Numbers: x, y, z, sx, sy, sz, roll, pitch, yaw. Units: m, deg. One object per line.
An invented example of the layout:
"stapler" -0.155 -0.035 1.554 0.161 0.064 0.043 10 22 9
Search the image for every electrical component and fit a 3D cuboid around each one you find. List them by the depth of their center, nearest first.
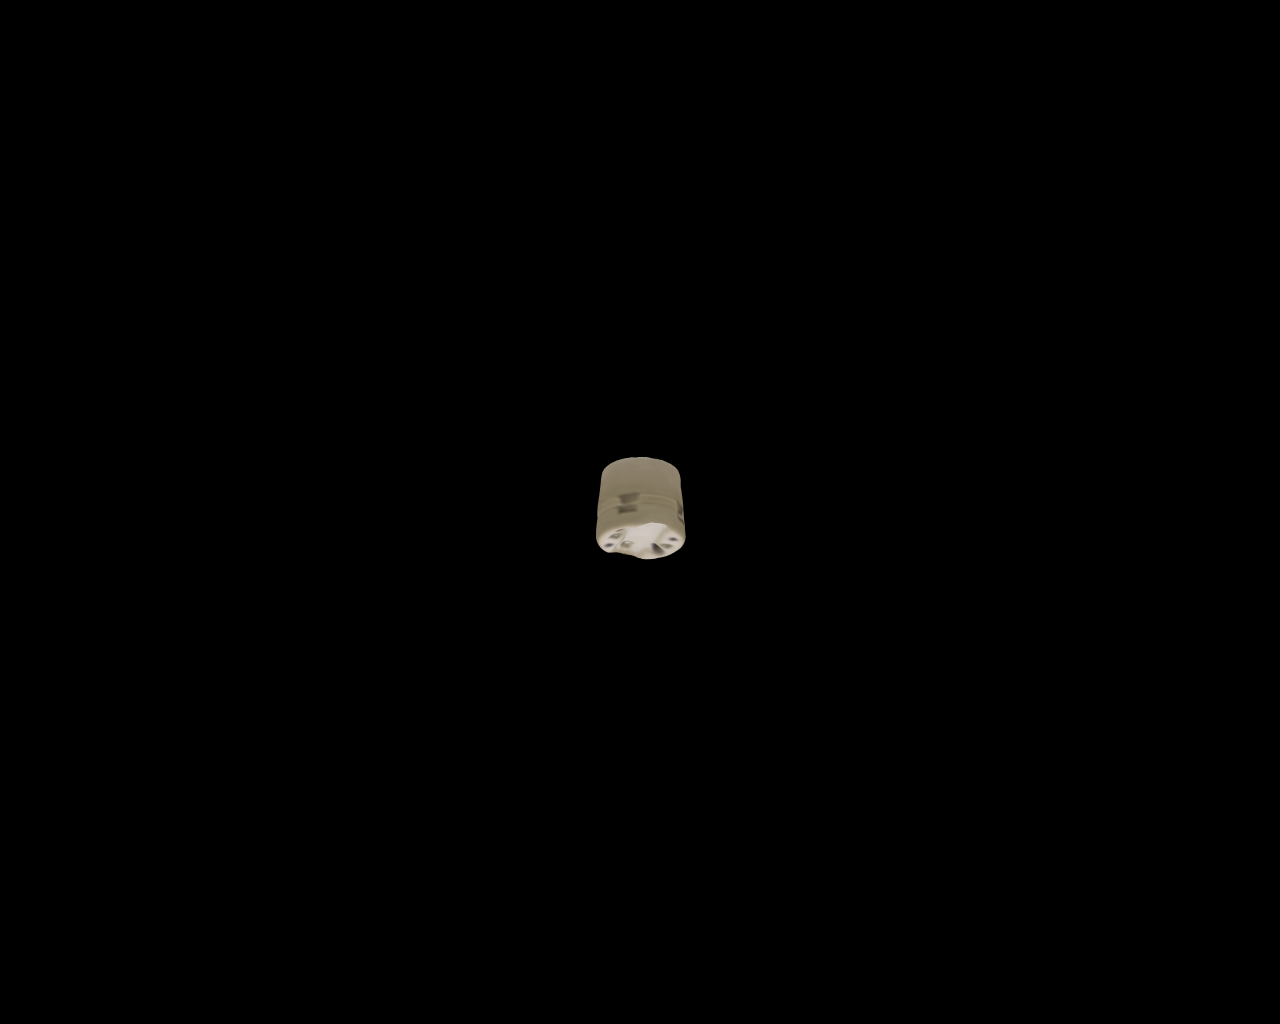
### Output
"electrical component" 0.001 -0.003 0.650 0.055 0.047 0.055 0 -24 0
